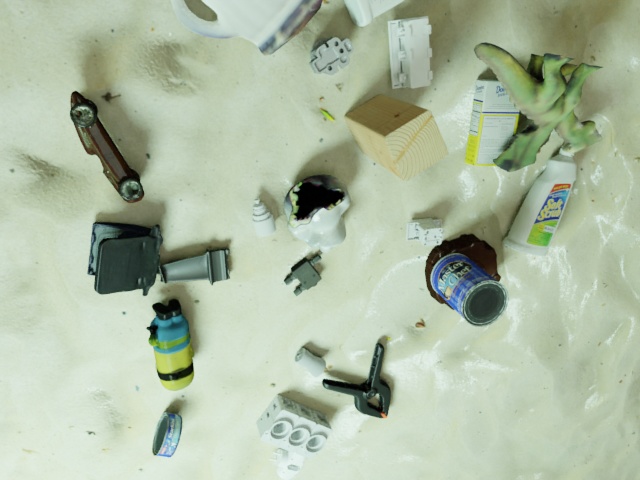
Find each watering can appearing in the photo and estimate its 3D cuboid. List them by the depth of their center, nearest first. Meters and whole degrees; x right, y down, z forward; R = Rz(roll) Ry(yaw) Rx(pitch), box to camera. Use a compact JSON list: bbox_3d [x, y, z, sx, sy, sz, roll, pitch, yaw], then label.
[{"bbox_3d":[-0.079,-0.443,0.804,0.222,0.106,0.344,38,112,-25],"label":"watering can"}]

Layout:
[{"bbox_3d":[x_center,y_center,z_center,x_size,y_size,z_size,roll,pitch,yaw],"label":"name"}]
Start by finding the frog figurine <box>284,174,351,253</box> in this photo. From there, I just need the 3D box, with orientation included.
[{"bbox_3d":[0.003,-0.051,1.015,0.138,0.124,0.157,-46,153,-5],"label":"frog figurine"}]

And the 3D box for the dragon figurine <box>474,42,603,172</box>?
[{"bbox_3d":[0.419,-0.243,1.014,0.411,0.124,0.238,-1,116,-26],"label":"dragon figurine"}]
